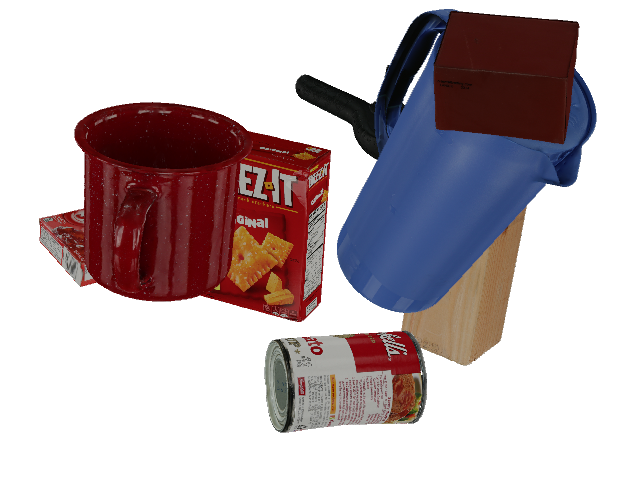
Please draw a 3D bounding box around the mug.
[{"bbox_3d":[-0.087,-0.015,0.567,0.093,0.081,0.117,8,28,1],"label":"mug"}]

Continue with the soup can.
[{"bbox_3d":[0.016,0.102,0.768,0.102,0.068,0.069,-2,0,-17],"label":"soup can"}]

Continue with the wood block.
[{"bbox_3d":[0.160,0.020,1.182,0.090,0.206,0.090,21,26,30],"label":"wood block"}]

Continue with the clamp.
[{"bbox_3d":[0.050,-0.122,1.060,0.120,0.039,0.171,-10,41,-16],"label":"clamp"}]

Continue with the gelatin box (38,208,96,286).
[{"bbox_3d":[-0.213,0.002,1.007,0.073,0.030,0.089,-16,39,-35],"label":"gelatin box"}]

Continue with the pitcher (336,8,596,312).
[{"bbox_3d":[0.098,-0.057,0.866,0.145,0.149,0.243,23,-43,-7],"label":"pitcher"}]

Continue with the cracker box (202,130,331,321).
[{"bbox_3d":[-0.080,-0.020,1.309,0.164,0.214,0.072,15,30,20],"label":"cracker box"}]

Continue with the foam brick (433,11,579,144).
[{"bbox_3d":[0.109,-0.096,0.625,0.078,0.051,0.053,9,-38,16],"label":"foam brick"}]
